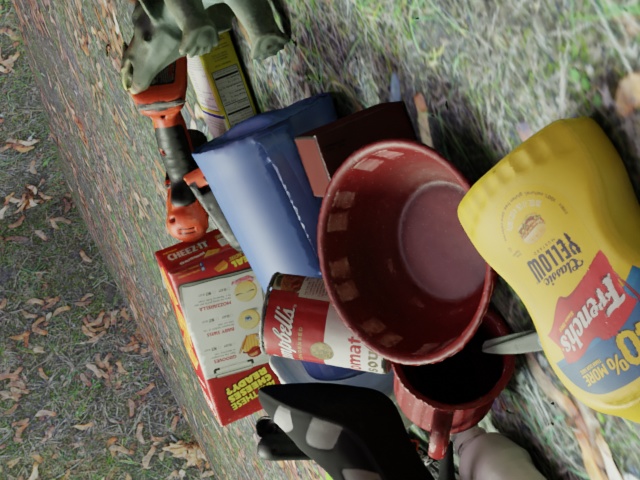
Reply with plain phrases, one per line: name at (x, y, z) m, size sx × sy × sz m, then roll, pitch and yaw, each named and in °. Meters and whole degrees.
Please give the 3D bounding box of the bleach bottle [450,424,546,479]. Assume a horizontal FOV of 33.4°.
bleach bottle at (0.176, 0.241, 0.820) m, size 0.251 × 0.068 × 0.102 m, roll 53°, pitch 160°, yaw 45°

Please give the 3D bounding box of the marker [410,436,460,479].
marker at (0.109, 0.225, 1.085) m, size 0.121 × 0.020 × 0.020 m, roll 29°, pitch 140°, yaw 65°

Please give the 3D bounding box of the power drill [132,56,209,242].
power drill at (-0.155, -0.118, 1.171) m, size 0.184 × 0.057 × 0.187 m, roll -98°, pitch -2°, yaw -50°

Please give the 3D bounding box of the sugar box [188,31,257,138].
sugar box at (-0.111, -0.171, 1.191) m, size 0.093 × 0.048 × 0.176 m, roll 31°, pitch 145°, yaw 66°

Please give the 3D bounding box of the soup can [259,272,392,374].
soup can at (0.010, 0.066, 0.849) m, size 0.068 × 0.102 × 0.068 m, roll 9°, pitch -90°, yaw -79°

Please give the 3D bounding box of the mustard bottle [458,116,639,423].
mustard bottle at (0.157, 0.035, 0.576) m, size 0.096 × 0.058 × 0.192 m, roll -44°, pitch 69°, yaw 39°

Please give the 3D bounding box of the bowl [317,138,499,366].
bowl at (0.073, 0.006, 0.763) m, size 0.162 × 0.055 × 0.162 m, roll 11°, pitch 106°, yaw 44°

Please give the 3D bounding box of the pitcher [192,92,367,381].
pitcher at (-0.006, 0.001, 0.948) m, size 0.145 × 0.149 × 0.243 m, roll -15°, pitch 104°, yaw 39°

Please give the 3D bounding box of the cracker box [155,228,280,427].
cracker box at (-0.078, 0.085, 1.226) m, size 0.072 × 0.164 × 0.213 m, roll -135°, pitch 27°, yaw -59°

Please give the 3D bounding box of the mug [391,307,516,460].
mug at (0.097, 0.111, 0.817) m, size 0.081 × 0.093 × 0.117 m, roll 87°, pitch -170°, yaw -62°

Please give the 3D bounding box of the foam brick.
foam brick at (0.029, -0.070, 0.826) m, size 0.053 × 0.078 × 0.051 m, roll 71°, pitch 165°, yaw -10°

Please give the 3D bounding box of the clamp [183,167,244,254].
clamp at (-0.061, -0.020, 1.059) m, size 0.209 × 0.036 × 0.164 m, roll 46°, pitch -156°, yaw -40°

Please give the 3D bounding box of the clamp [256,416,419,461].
clamp at (0.013, 0.206, 1.065) m, size 0.120 × 0.171 × 0.039 m, roll -50°, pitch -36°, yaw -82°

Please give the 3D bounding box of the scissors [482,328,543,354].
scissors at (0.150, 0.045, 0.684) m, size 0.202 × 0.016 × 0.096 m, roll 11°, pitch 119°, yaw 64°
